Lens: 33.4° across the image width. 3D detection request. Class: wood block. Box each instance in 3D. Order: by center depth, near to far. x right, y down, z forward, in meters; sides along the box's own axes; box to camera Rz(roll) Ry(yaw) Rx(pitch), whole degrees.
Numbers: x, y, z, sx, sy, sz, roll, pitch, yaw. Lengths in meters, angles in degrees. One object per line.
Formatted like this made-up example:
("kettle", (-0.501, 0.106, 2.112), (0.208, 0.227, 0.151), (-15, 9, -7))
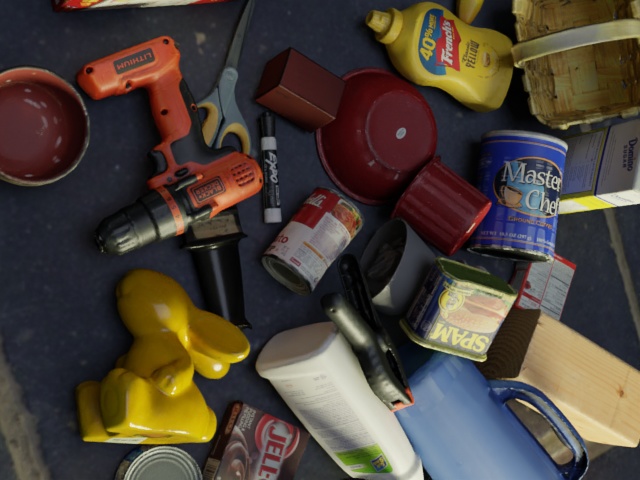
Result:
("wood block", (0.299, 0.168, 1.301), (0.205, 0.090, 0.090), (31, 73, -24))

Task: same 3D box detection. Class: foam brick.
("foam brick", (-0.021, -0.162, 1.157), (0.078, 0.053, 0.051), (29, 62, -26))

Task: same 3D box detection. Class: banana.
("banana", (0.171, -0.360, 1.286), (0.069, 0.037, 0.198), (-18, 95, -8))

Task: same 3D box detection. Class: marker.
("marker", (-0.054, -0.079, 1.159), (0.020, 0.020, 0.121), (-3, 89, -29))

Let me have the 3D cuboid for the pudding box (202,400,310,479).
("pudding box", (-0.072, 0.238, 1.126), (0.090, 0.039, 0.113), (29, 76, -26))

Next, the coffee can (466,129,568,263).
("coffee can", (0.234, -0.050, 1.267), (0.102, 0.103, 0.140), (12, 82, -28))

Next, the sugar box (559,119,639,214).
("sugar box", (0.337, -0.086, 1.282), (0.048, 0.176, 0.093), (21, 78, -26))

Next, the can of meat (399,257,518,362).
("can of meat", (0.149, 0.073, 1.139), (0.102, 0.057, 0.084), (17, 109, -24))

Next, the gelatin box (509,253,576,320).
("gelatin box", (0.272, 0.057, 1.325), (0.073, 0.030, 0.089), (27, 76, -26))

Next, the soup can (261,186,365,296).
("soup can", (-0.008, 0.001, 1.154), (0.068, 0.069, 0.102), (45, 70, -20))

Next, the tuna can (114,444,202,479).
("tuna can", (-0.164, 0.249, 1.078), (0.086, 0.034, 0.086), (1, 88, -28))

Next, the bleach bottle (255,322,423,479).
("bleach bottle", (0.036, 0.207, 1.163), (0.250, 0.103, 0.068), (59, 37, -21))

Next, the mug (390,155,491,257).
("mug", (0.141, -0.035, 1.216), (0.081, 0.117, 0.093), (38, 98, 11))

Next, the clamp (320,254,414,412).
("clamp", (0.052, 0.097, 1.117), (0.171, 0.039, 0.120), (63, 24, -23))

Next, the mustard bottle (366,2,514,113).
("mustard bottle", (0.136, -0.224, 1.246), (0.191, 0.058, 0.096), (19, 78, -26))

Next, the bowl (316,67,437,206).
("bowl", (0.077, -0.121, 1.212), (0.161, 0.055, 0.162), (1, 88, -28))

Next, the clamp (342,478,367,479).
("clamp", (-0.005, 0.292, 1.108), (0.209, 0.036, 0.164), (-21, 122, -11))

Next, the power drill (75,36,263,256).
("power drill", (-0.170, -0.095, 1.063), (0.184, 0.057, 0.187), (-27, 94, -24))

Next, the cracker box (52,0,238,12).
("cracker box", (-0.141, -0.275, 1.038), (0.213, 0.164, 0.072), (-12, 96, -28))

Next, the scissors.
("scissors", (-0.087, -0.158, 1.147), (0.096, 0.016, 0.201), (38, 71, -23))

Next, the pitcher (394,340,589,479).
("pitcher", (0.177, 0.220, 1.208), (0.149, 0.145, 0.242), (-44, 105, -26))
